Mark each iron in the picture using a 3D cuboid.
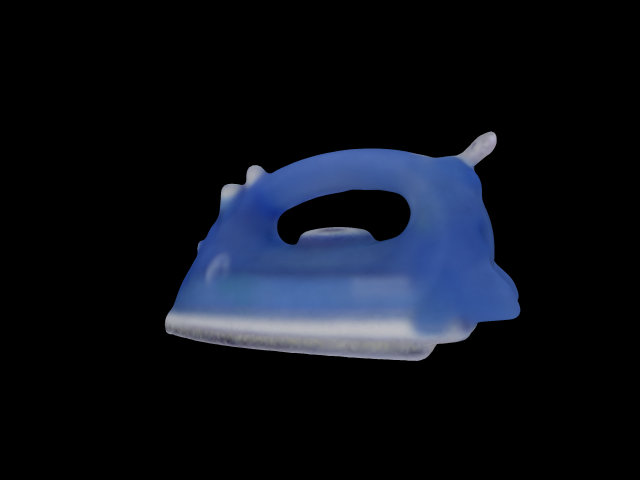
[{"bbox_3d":[0.004,0.001,0.400,0.257,0.141,0.119,0,0,17],"label":"iron"}]
